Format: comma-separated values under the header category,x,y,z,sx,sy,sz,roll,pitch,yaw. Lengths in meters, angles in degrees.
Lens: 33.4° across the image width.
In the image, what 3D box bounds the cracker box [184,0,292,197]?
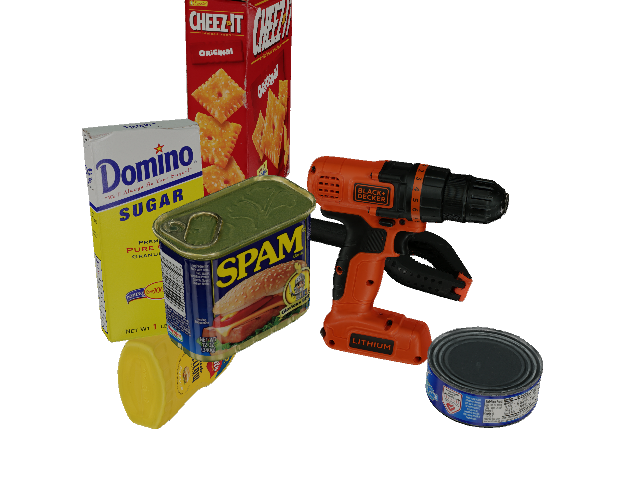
category,x,y,z,sx,sy,sz,roll,pitch,yaw
cracker box,-0.077,-0.148,1.080,0.072,0.214,0.164,7,21,12

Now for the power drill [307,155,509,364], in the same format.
category,x,y,z,sx,sy,sz,roll,pitch,yaw
power drill,0.075,0.018,0.991,0.185,0.188,0.057,10,20,17

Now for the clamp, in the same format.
category,x,y,z,sx,sy,sz,roll,pitch,yaw
clamp,0.080,0.006,1.240,0.164,0.036,0.210,-24,53,-40

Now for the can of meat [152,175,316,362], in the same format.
category,x,y,z,sx,sy,sz,roll,pitch,yaw
can of meat,-0.052,0.018,0.674,0.101,0.084,0.058,-26,41,-35

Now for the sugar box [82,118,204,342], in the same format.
category,x,y,z,sx,sy,sz,roll,pitch,yaw
sugar box,-0.143,-0.009,0.894,0.093,0.176,0.048,-9,17,-20

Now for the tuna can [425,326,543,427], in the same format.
category,x,y,z,sx,sy,sz,roll,pitch,yaw
tuna can,0.122,0.102,0.801,0.086,0.034,0.086,1,29,-1

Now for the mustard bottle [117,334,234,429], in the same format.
category,x,y,z,sx,sy,sz,roll,pitch,yaw
mustard bottle,-0.131,0.110,1.104,0.058,0.096,0.191,10,24,25
